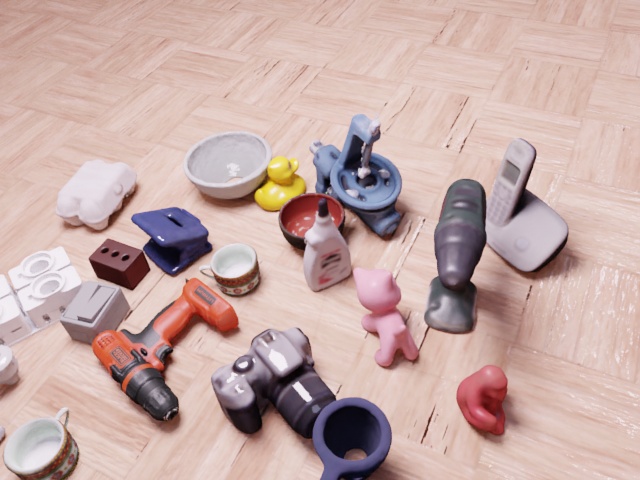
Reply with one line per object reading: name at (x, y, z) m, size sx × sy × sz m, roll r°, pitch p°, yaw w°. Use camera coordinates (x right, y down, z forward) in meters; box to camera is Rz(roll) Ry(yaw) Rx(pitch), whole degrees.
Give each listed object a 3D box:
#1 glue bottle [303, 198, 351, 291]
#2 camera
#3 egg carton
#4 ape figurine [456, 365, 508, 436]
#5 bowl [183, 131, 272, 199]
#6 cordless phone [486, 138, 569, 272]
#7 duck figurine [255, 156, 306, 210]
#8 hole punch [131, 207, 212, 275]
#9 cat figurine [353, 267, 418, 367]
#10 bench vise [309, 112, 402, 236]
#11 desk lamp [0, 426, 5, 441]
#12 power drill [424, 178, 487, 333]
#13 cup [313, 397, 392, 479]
glue bottle at (0.008, 0.003, 0.872) m, size 0.078 × 0.173 × 0.037 m, roll -27°, pitch 50°, yaw -19°
camera at (-0.051, 0.194, 0.746) m, size 0.143 × 0.101 × 0.136 m, roll -31°, pitch 51°, yaw -22°
egg carton at (-0.414, -0.087, 1.069) m, size 0.107 × 0.069 × 0.150 m, roll 9°, pitch 48°, yaw 13°
ape figurine at (0.214, 0.194, 0.728) m, size 0.078 × 0.092 × 0.076 m, roll -37°, pitch 54°, yaw -26°
bowl at (-0.168, -0.130, 1.083) m, size 0.167 × 0.075 × 0.167 m, roll -3°, pitch 46°, yaw 3°
cordless phone at (0.320, -0.054, 0.889) m, size 0.094 × 0.185 × 0.147 m, roll -27°, pitch 50°, yaw -19°
duck figurine at (-0.076, -0.111, 1.049) m, size 0.105 × 0.086 × 0.077 m, roll -34°, pitch 52°, yaw -24°
hole punch at (-0.250, -0.015, 0.970) m, size 0.108 × 0.091 × 0.101 m, roll 33°, pitch 58°, yaw 31°
cat figurine at (0.093, 0.096, 0.814) m, size 0.067 × 0.118 × 0.127 m, roll -16°, pitch 47°, yaw -10°
bench vise at (0.046, -0.126, 0.959) m, size 0.206 × 0.220 × 0.122 m, roll 23°, pitch 53°, yaw 25°
desk lamp at (-0.517, 0.248, 0.660) m, size 0.117 × 0.214 × 0.203 m, roll 14°, pitch 49°, yaw 18°
power drill at (0.192, 0.033, 0.802) m, size 0.075 × 0.209 × 0.230 m, roll 7°, pitch 48°, yaw 13°
cup at (0.034, 0.260, 0.680) m, size 0.091 × 0.095 × 0.118 m, roll 18°, pitch 51°, yaw 21°
